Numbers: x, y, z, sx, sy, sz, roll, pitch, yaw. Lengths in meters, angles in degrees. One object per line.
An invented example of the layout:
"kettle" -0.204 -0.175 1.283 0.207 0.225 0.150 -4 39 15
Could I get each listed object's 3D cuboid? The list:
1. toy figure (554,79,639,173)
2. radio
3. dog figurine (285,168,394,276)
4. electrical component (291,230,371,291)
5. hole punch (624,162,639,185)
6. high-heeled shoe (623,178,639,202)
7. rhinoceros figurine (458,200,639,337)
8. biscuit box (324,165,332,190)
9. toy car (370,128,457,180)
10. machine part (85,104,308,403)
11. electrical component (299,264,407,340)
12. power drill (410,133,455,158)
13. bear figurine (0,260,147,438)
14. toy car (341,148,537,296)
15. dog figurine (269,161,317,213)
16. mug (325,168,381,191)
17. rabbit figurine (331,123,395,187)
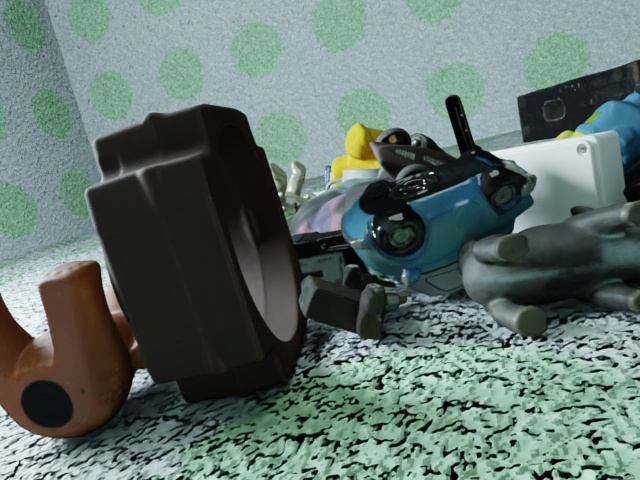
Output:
"toy figure" 0.298 -0.085 0.580 0.180 0.089 0.082 -45 46 10
"radio" 0.373 -0.182 0.699 0.131 0.073 0.230 -13 6 -14
"dog figurine" -0.001 -0.002 0.638 0.219 0.108 0.191 -18 12 5
"electrical component" -0.011 0.032 0.542 0.119 0.074 0.048 -14 10 16
"hole punch" 0.348 -0.059 0.514 0.142 0.092 0.116 -23 9 -24
"high-heeled shoe" 0.386 -0.056 0.413 0.249 0.086 0.145 10 33 38
"rhinoceros figurine" 0.199 0.012 0.387 0.190 0.073 0.112 -15 -1 4
"biscuit box" 0.105 -0.099 0.986 0.202 0.062 0.059 1 1 -34
"toy car" 0.140 -0.059 0.568 0.053 0.202 0.089 -49 33 29
"machine part" -0.082 0.004 0.417 0.087 0.200 0.201 -15 10 7
"electrical component" 0.026 0.046 0.436 0.078 0.045 0.102 21 5 -4
"power drill" 0.212 -0.082 0.688 0.207 0.086 0.232 -10 -18 8
"bear figurine" -0.169 0.063 0.438 0.120 0.131 0.196 -15 15 15
"toy car" 0.105 -0.008 0.465 0.162 0.102 0.109 -20 22 4
"dog figurine" -0.065 -0.003 0.818 0.190 0.172 0.121 -48 -22 24
"mug" 0.063 -0.045 0.734 0.110 0.107 0.081 -4 6 5
"rabbit figurine" 0.106 -0.076 0.842 0.162 0.173 0.122 13 -47 -27
